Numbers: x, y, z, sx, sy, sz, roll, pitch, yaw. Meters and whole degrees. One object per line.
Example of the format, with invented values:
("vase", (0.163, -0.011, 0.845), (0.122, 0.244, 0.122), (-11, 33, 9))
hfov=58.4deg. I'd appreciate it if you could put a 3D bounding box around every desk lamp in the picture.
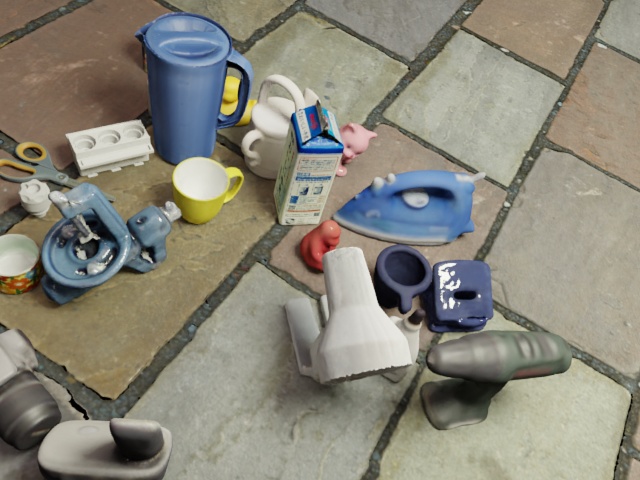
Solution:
("desk lamp", (0.029, 0.120, 0.785), (0.118, 0.213, 0.203), (-6, 56, -19))

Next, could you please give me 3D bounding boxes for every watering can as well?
("watering can", (-0.071, -0.212, 1.013), (0.101, 0.194, 0.173), (22, 52, 2))

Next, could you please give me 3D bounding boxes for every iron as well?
("iron", (0.160, -0.075, 1.009), (0.259, 0.141, 0.118), (0, 55, -15))

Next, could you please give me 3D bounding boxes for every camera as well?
("camera", (-0.393, 0.192, 0.690), (0.136, 0.101, 0.143), (41, 55, 16))

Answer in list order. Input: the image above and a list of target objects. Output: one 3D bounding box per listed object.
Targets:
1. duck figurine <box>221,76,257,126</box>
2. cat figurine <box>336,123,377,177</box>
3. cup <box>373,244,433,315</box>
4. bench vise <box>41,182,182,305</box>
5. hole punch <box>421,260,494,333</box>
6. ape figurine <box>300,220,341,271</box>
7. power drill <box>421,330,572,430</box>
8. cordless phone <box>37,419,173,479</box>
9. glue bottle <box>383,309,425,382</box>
("duck figurine", (-0.167, -0.273, 1.101), (0.105, 0.086, 0.077), (6, 53, -10))
("cat figurine", (0.036, -0.186, 1.072), (0.128, 0.118, 0.067), (20, 52, 0))
("cup", (0.123, 0.079, 0.915), (0.092, 0.095, 0.117), (7, 53, -10))
("bench vise", (-0.299, -0.023, 0.797), (0.121, 0.220, 0.208), (33, 53, 10))
("hole punch", (0.230, 0.093, 0.937), (0.109, 0.091, 0.101), (0, 55, -15))
("ape figurine", (0.009, 0.003, 0.942), (0.076, 0.092, 0.078), (32, 53, 9))
("power drill", (0.219, 0.189, 0.789), (0.230, 0.208, 0.075), (-6, 56, -19))
("cordless phone", (-0.244, 0.228, 0.650), (0.148, 0.185, 0.094), (5, 53, -11))
("glue bottle", (0.114, 0.142, 0.817), (0.078, 0.173, 0.037), (30, 53, 8))
